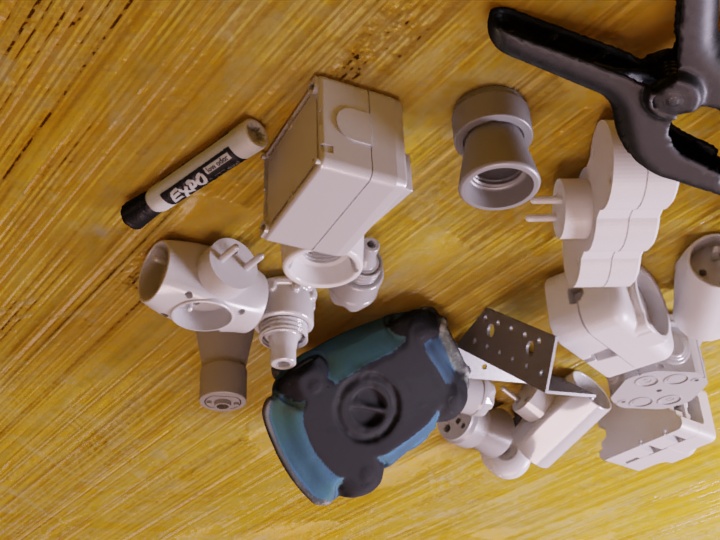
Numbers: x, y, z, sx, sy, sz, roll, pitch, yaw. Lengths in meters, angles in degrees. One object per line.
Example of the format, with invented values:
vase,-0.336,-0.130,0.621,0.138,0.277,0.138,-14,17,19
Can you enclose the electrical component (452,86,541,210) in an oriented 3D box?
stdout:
electrical component,0.075,-0.067,0.595,0.045,0.055,0.045,-2,149,-1

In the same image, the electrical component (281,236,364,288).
electrical component,-0.024,-0.021,0.672,0.055,0.047,0.055,-2,149,-1

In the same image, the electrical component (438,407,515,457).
electrical component,0.101,0.136,0.940,0.055,0.045,0.045,25,139,-37

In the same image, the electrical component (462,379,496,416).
electrical component,0.080,0.100,0.890,0.061,0.035,0.035,15,144,-23

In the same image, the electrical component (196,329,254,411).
electrical component,-0.101,0.072,0.802,0.044,0.065,0.044,-2,149,-1

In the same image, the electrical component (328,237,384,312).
electrical component,0.000,0.000,0.721,0.035,0.035,0.061,6,145,-13

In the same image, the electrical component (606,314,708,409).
electrical component,0.229,0.072,0.838,0.080,0.051,0.080,-2,149,-1

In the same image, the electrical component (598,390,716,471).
electrical component,0.262,0.138,0.949,0.056,0.050,0.089,21,141,-33

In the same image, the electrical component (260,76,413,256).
electrical component,-0.016,-0.052,0.608,0.061,0.061,0.096,13,145,-23

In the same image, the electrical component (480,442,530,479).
electrical component,0.139,0.176,1.010,0.048,0.048,0.062,-8,155,9

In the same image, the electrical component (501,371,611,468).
electrical component,0.156,0.115,0.905,0.079,0.043,0.077,38,113,-8

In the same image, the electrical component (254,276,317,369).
electrical component,-0.054,0.038,0.753,0.048,0.062,0.048,-2,149,-1

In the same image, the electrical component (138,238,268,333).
electrical component,-0.094,0.005,0.712,0.077,0.044,0.079,20,142,-33

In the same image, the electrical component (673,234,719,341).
electrical component,0.263,0.011,0.747,0.079,0.044,0.077,-5,148,5

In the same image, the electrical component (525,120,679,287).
electrical component,0.138,-0.037,0.652,0.074,0.052,0.138,-1,148,-2

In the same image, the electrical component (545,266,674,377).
electrical component,0.182,0.033,0.768,0.059,0.053,0.095,-23,143,31
